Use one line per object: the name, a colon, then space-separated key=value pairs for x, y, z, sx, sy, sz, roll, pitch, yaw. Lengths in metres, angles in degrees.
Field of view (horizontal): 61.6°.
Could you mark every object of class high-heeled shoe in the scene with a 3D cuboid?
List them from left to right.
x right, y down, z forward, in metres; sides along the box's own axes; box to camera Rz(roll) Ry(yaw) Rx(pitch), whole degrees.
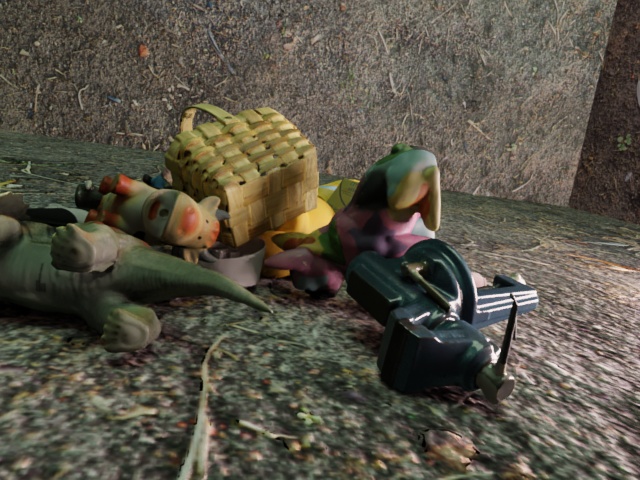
high-heeled shoe: x=-0.286 y=-0.050 z=0.761 sx=0.248 sy=0.145 sz=0.086 roll=17 pitch=-35 yaw=-30

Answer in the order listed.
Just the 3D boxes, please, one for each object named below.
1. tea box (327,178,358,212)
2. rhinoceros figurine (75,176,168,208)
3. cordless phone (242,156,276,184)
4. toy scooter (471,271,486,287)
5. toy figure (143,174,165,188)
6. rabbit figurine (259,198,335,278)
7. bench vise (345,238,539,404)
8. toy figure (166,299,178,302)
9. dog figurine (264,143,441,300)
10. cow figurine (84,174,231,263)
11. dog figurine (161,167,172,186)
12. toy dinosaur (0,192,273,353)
tea box: x=0.096 y=-0.022 z=0.901 sx=0.169 sy=0.068 sz=0.098 roll=44 pitch=-12 yaw=-37
rhinoceros figurine: x=-0.361 y=-0.071 z=1.020 sx=0.190 sy=0.073 sz=0.112 roll=7 pitch=22 yaw=-16
cordless phone: x=-0.116 y=-0.100 z=0.981 sx=0.147 sy=0.089 sz=0.184 roll=-2 pitch=-21 yaw=-12
toy scooter: x=0.165 y=0.057 z=0.747 sx=0.135 sy=0.075 sz=0.184 roll=8 pitch=14 yaw=-4
toy figure: x=-0.305 y=-0.108 z=1.207 sx=0.180 sy=0.082 sz=0.089 roll=8 pitch=13 yaw=9
rabbit figurine: x=-0.040 y=0.010 z=0.807 sx=0.163 sy=0.121 sz=0.173 roll=22 pitch=29 yaw=19
bench vise: x=0.149 y=0.071 z=0.558 sx=0.240 sy=0.128 sz=0.224 roll=-6 pitch=17 yaw=-32
toy figure: x=-0.228 y=0.033 z=0.620 sx=0.155 sy=0.057 sz=0.064 roll=13 pitch=43 yaw=16
dog figurine: x=0.038 y=-0.017 z=0.668 sx=0.219 sy=0.191 sz=0.108 roll=-6 pitch=27 yaw=4
cow figurine: x=-0.191 y=-0.024 z=0.628 sx=0.127 sy=0.085 sz=0.195 roll=21 pitch=-9 yaw=-32
dog figurine: x=-0.183 y=-0.031 z=0.927 sx=0.191 sy=0.121 sz=0.172 roll=29 pitch=13 yaw=12
toy dinosaur: x=-0.247 y=0.024 z=0.521 sx=0.405 sy=0.131 sz=0.192 roll=14 pitch=11 yaw=-6
